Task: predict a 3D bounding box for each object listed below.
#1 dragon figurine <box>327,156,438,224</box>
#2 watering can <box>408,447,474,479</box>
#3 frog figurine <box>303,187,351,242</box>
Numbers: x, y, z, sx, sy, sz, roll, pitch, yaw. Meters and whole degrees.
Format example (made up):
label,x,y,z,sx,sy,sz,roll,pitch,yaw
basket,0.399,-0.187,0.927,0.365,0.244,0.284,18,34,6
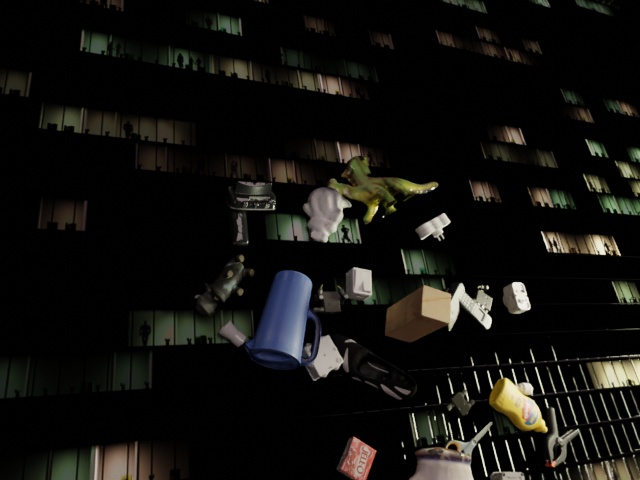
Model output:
label,x,y,z,sx,sy,sz,roll,pitch,yaw
dragon figurine,0.189,-0.198,1.720,0.415,0.119,0.246,-24,68,-34
watering can,0.359,0.661,1.323,0.347,0.102,0.229,14,58,-15
frog figurine,0.005,-0.079,1.561,0.138,0.120,0.162,21,60,26
